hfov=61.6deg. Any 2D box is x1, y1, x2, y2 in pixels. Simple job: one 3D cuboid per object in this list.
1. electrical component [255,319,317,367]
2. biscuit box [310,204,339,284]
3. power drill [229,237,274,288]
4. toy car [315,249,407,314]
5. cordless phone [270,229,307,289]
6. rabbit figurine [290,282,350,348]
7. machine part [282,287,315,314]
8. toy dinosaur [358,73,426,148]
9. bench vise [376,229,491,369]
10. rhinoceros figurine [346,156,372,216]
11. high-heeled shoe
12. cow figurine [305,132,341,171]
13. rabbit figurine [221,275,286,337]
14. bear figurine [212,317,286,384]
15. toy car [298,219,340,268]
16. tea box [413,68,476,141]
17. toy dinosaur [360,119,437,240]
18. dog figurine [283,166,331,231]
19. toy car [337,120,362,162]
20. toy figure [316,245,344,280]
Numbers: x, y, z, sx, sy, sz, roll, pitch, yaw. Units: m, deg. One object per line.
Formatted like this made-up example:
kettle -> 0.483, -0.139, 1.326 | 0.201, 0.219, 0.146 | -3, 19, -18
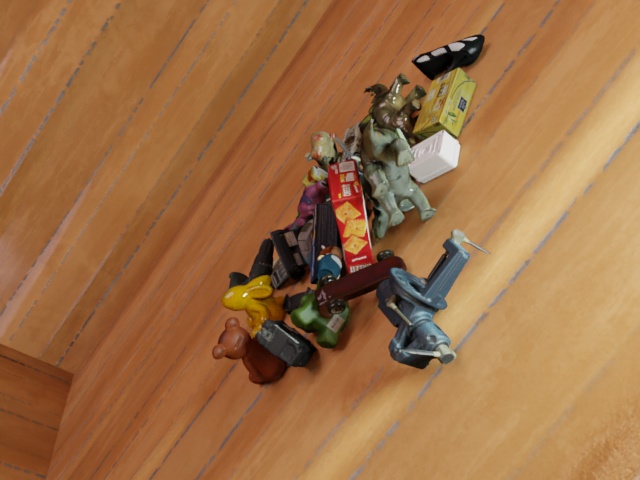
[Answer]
electrical component -> -0.074, 0.239, 1.242 | 0.115, 0.134, 0.058 | 37, 92, 23
biscuit box -> 0.012, 0.012, 1.362 | 0.059, 0.063, 0.202 | 114, 160, -68
power drill -> -0.214, 0.120, 1.690 | 0.207, 0.086, 0.232 | -18, 59, 50
toy car -> 0.087, 0.091, 1.138 | 0.202, 0.053, 0.089 | -25, 52, 4
cordless phone -> -0.112, 0.058, 1.555 | 0.184, 0.089, 0.146 | -44, 68, 55
rabbit figurine -> -0.006, 0.160, 1.242 | 0.159, 0.121, 0.170 | -63, 9, -21
machine part -> -0.051, 0.166, 1.404 | 0.139, 0.039, 0.084 | -14, 53, 54
toy dinosaur -> 0.197, -0.359, 1.497 | 0.198, 0.105, 0.472 | -44, 28, 27
bench vise -> 0.191, 0.096, 0.937 | 0.240, 0.129, 0.224 | -59, 21, 14
rhinoceros figurine -> 0.087, -0.136, 1.427 | 0.073, 0.112, 0.190 | -31, 42, 48
high-heeled shoe -> 0.338, -0.504, 1.446 | 0.145, 0.086, 0.249 | -48, 30, 12
cow figurine -> 0.013, -0.262, 1.645 | 0.086, 0.194, 0.127 | 3, 65, 16
rabbit figurine -> -0.181, 0.178, 1.470 | 0.162, 0.173, 0.122 | -54, 20, 17
bear figurine -> -0.181, 0.275, 1.322 | 0.132, 0.195, 0.120 | -19, 48, 56
toy car -> -0.003, -0.004, 1.444 | 0.109, 0.103, 0.161 | 3, 65, 62
tea box -> 0.301, -0.318, 1.298 | 0.098, 0.068, 0.169 | -12, 51, 58
toy dinosaur -> 0.138, -0.152, 1.135 | 0.131, 0.404, 0.192 | -26, 48, -3
dog figurine -> -0.033, -0.089, 1.596 | 0.219, 0.108, 0.192 | -51, 32, 19
toy car -> 0.098, -0.281, 1.646 | 0.073, 0.056, 0.202 | -29, 36, 46
toy figure -> 0.026, 0.051, 1.248 | 0.058, 0.064, 0.154 | -7, 22, 12
